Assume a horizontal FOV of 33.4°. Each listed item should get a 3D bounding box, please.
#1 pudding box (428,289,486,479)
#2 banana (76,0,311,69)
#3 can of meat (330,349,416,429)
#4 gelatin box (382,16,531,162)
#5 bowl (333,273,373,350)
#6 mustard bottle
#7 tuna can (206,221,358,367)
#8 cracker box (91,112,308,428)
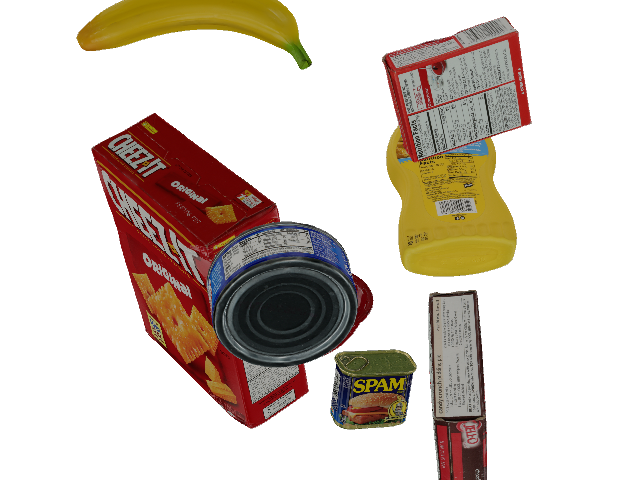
[{"bbox_3d":[0.098,0.106,0.757,0.039,0.113,0.090,-4,-43,5],"label":"pudding box"},{"bbox_3d":[-0.104,-0.187,0.905,0.198,0.069,0.037,3,-33,-1],"label":"banana"},{"bbox_3d":[0.065,0.190,1.361,0.102,0.084,0.057,0,24,-17],"label":"can of meat"},{"bbox_3d":[0.093,-0.102,0.721,0.089,0.073,0.030,-18,36,0],"label":"gelatin box"},{"bbox_3d":[-0.026,0.081,1.139,0.162,0.055,0.162,2,28,-1],"label":"bowl"},{"bbox_3d":[0.107,-0.061,0.934,0.096,0.191,0.058,-6,-36,0],"label":"mustard bottle"},{"bbox_3d":[-0.022,0.033,0.616,0.086,0.086,0.034,0,38,-12],"label":"tuna can"},{"bbox_3d":[-0.096,0.028,0.861,0.072,0.214,0.164,-33,48,-24],"label":"cracker box"}]
